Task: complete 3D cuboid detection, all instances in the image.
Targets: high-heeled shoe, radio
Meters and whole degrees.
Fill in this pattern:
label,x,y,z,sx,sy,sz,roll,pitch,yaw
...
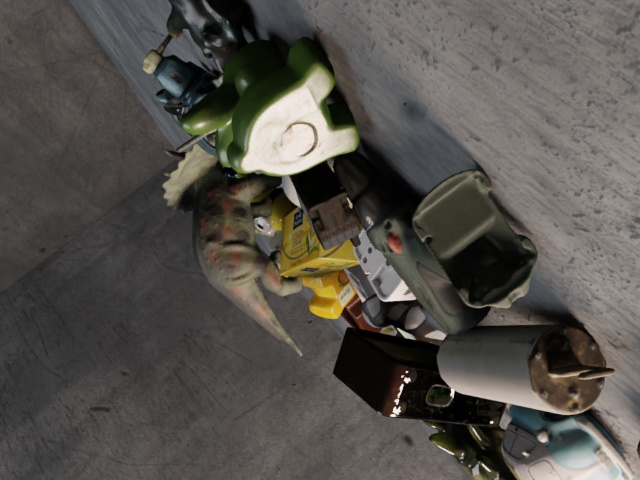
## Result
label,x,y,z,sx,sy,sz,roll,pitch,yaw
high-heeled shoe,0.135,0.118,0.756,0.145,0.086,0.248,59,161,24
radio,0.146,0.190,0.742,0.229,0.073,0.131,14,-175,-28

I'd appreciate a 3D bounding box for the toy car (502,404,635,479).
label,x,y,z,sx,sy,sz,roll,pitch,yaw
toy car,0.268,0.244,0.632,0.109,0.103,0.162,52,169,-5

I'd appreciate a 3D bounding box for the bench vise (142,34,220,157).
label,x,y,z,sx,sy,sz,roll,pitch,yaw
bench vise,-0.160,-0.200,0.777,0.223,0.129,0.241,47,-174,-21

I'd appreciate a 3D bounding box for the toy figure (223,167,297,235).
label,x,y,z,sx,sy,sz,roll,pitch,yaw
toy figure,-0.122,-0.083,1.026,0.180,0.089,0.082,44,-163,26

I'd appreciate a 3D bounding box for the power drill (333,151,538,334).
label,x,y,z,sx,sy,sz,roll,pitch,yaw
power drill,0.096,-0.007,0.511,0.232,0.086,0.207,54,167,-2

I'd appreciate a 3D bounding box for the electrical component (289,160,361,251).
label,x,y,z,sx,sy,sz,roll,pitch,yaw
electrical component,0.009,-0.030,0.597,0.119,0.048,0.075,70,174,-54

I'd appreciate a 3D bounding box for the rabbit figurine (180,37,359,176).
label,x,y,z,sx,sy,sz,roll,pitch,yaw
rabbit figurine,-0.057,-0.140,0.569,0.121,0.159,0.170,45,-168,-45

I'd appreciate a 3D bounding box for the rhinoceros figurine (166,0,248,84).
label,x,y,z,sx,sy,sz,roll,pitch,yaw
rhinoceros figurine,-0.130,-0.264,0.612,0.112,0.073,0.190,25,154,45

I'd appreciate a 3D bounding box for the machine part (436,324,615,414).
label,x,y,z,sx,sy,sz,roll,pitch,yaw
machine part,0.188,0.121,0.528,0.079,0.079,0.243,50,161,-2

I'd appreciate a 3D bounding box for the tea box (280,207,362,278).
label,x,y,z,sx,sy,sz,roll,pitch,yaw
tea box,-0.002,-0.002,0.780,0.169,0.068,0.098,148,126,-65

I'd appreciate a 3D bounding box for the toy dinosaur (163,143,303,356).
label,x,y,z,sx,sy,sz,roll,pitch,yaw
toy dinosaur,-0.145,-0.001,0.873,0.131,0.192,0.405,132,127,-61

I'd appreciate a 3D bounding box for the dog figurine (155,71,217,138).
label,x,y,z,sx,sy,sz,roll,pitch,yaw
dog figurine,-0.192,-0.210,1.018,0.192,0.108,0.219,37,169,46

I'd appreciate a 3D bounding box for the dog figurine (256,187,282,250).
label,x,y,z,sx,sy,sz,roll,pitch,yaw
dog figurine,-0.051,-0.039,1.137,0.173,0.121,0.190,20,-175,29

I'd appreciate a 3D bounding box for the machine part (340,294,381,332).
label,x,y,z,sx,sy,sz,roll,pitch,yaw
machine part,0.055,0.095,1.110,0.201,0.087,0.201,45,171,31

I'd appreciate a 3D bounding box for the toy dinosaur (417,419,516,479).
label,x,y,z,sx,sy,sz,roll,pitch,yaw
toy dinosaur,0.254,0.326,0.855,0.198,0.105,0.472,34,177,-16

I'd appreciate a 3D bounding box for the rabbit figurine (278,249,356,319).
label,x,y,z,sx,sy,sz,roll,pitch,yaw
rabbit figurine,-0.011,0.036,0.967,0.173,0.162,0.121,9,145,41

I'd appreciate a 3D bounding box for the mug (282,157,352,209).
label,x,y,z,sx,sy,sz,roll,pitch,yaw
mug,0.001,-0.085,0.654,0.109,0.081,0.107,53,163,17

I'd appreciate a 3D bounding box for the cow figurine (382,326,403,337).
label,x,y,z,sx,sy,sz,roll,pitch,yaw
cow figurine,0.153,0.159,0.946,0.167,0.068,0.098,46,165,4
